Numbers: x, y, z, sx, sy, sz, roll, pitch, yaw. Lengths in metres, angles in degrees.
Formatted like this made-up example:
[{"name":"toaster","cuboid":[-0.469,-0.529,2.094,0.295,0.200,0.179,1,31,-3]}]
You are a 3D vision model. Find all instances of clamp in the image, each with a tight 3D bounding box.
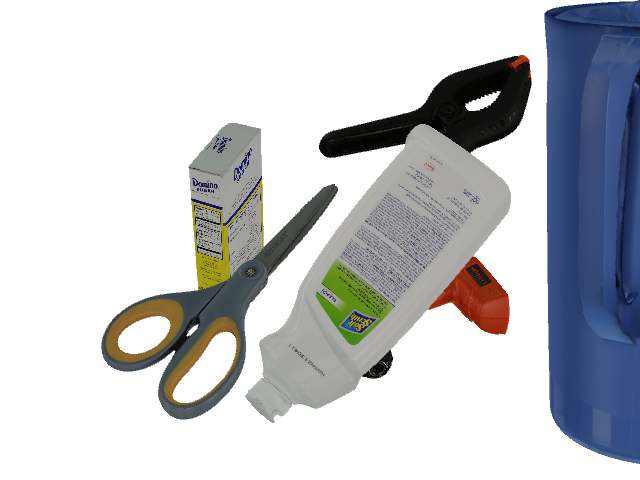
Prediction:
[{"name":"clamp","cuboid":[0.124,-0.100,0.986,0.209,0.036,0.165,-32,48,-13]}]

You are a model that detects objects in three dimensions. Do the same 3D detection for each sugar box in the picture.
[{"name":"sugar box","cuboid":[-0.098,-0.029,1.139,0.048,0.176,0.093,14,41,18]}]

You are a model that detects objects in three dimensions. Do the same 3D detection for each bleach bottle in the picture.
[{"name":"bleach bottle","cuboid":[0.032,0.031,0.814,0.103,0.250,0.068,38,-15,19]}]

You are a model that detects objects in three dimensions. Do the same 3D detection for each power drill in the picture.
[{"name":"power drill","cuboid":[0.099,0.076,1.123,0.187,0.057,0.184,-7,28,-13]}]

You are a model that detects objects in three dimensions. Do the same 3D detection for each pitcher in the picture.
[{"name":"pitcher","cuboid":[0.178,-0.005,0.569,0.149,0.243,0.145,-5,17,-12]}]

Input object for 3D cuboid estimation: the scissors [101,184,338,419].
[{"name":"scissors","cuboid":[-0.064,0.024,0.667,0.096,0.201,0.016,12,-42,14]}]
